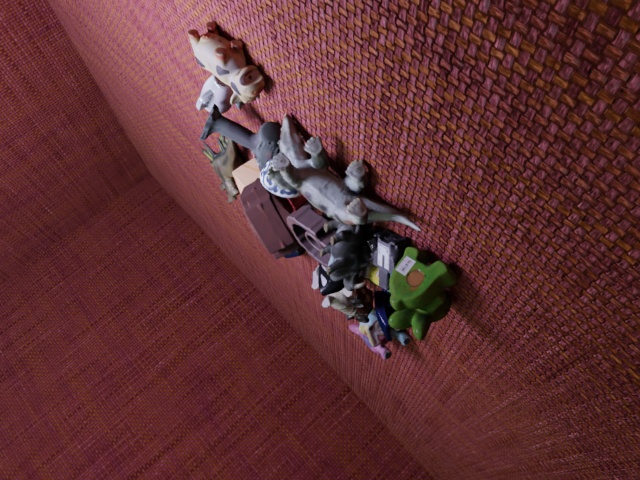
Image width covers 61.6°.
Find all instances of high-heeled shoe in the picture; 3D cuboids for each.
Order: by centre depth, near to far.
[{"bbox_3d":[0.003,0.076,1.525,0.249,0.145,0.086,24,149,54],"label":"high-heeled shoe"}]

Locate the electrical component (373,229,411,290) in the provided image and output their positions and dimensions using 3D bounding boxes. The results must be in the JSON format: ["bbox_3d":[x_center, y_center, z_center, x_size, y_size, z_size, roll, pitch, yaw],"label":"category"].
[{"bbox_3d":[0.152,0.045,1.141,0.075,0.048,0.119,25,126,54],"label":"electrical component"}]

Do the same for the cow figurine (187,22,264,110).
[{"bbox_3d":[-0.195,-0.368,1.155,0.195,0.085,0.127,40,156,24],"label":"cow figurine"}]

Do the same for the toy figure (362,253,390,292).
[{"bbox_3d":[0.165,0.085,1.223,0.180,0.082,0.089,22,148,55],"label":"toy figure"}]

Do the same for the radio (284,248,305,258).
[{"bbox_3d":[-0.103,-0.012,1.752,0.131,0.073,0.229,51,166,-6],"label":"radio"}]

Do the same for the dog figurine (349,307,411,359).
[{"bbox_3d":[0.155,0.256,1.607,0.191,0.108,0.219,56,166,-24],"label":"dog figurine"}]

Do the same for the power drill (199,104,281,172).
[{"bbox_3d":[-0.192,-0.241,1.334,0.207,0.086,0.232,28,161,-10],"label":"power drill"}]

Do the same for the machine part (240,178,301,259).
[{"bbox_3d":[-0.132,-0.062,1.444,0.201,0.087,0.201,62,-173,-18],"label":"machine part"}]

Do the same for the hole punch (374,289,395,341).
[{"bbox_3d":[0.181,0.191,1.418,0.116,0.092,0.142,44,167,33],"label":"hole punch"}]

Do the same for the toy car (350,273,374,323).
[{"bbox_3d":[0.111,0.146,1.364,0.053,0.089,0.202,8,156,12],"label":"toy car"}]

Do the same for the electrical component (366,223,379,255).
[{"bbox_3d":[0.122,0.002,1.187,0.063,0.021,0.093,-76,-34,-57],"label":"electrical component"}]

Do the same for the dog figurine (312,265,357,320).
[{"bbox_3d":[0.061,0.150,1.658,0.190,0.121,0.172,44,-148,-63],"label":"dog figurine"}]

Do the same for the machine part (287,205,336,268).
[{"bbox_3d":[-0.003,-0.004,1.311,0.179,0.056,0.179,44,164,16],"label":"machine part"}]

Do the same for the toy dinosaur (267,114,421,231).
[{"bbox_3d":[0.029,-0.102,1.115,0.405,0.131,0.192,41,175,15],"label":"toy dinosaur"}]

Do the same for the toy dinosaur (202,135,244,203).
[{"bbox_3d":[-0.288,-0.236,1.687,0.198,0.105,0.471,54,160,-3],"label":"toy dinosaur"}]

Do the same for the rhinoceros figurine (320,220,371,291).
[{"bbox_3d":[0.060,0.033,1.203,0.073,0.112,0.190,-118,22,-50],"label":"rhinoceros figurine"}]

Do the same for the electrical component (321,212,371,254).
[{"bbox_3d":[0.060,-0.027,1.293,0.134,0.058,0.114,40,160,33],"label":"electrical component"}]

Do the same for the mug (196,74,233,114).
[{"bbox_3d":[-0.252,-0.361,1.303,0.081,0.109,0.107,56,152,1],"label":"mug"}]

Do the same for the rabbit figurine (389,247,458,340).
[{"bbox_3d":[0.217,0.123,1.086,0.121,0.159,0.170,21,164,42],"label":"rabbit figurine"}]
